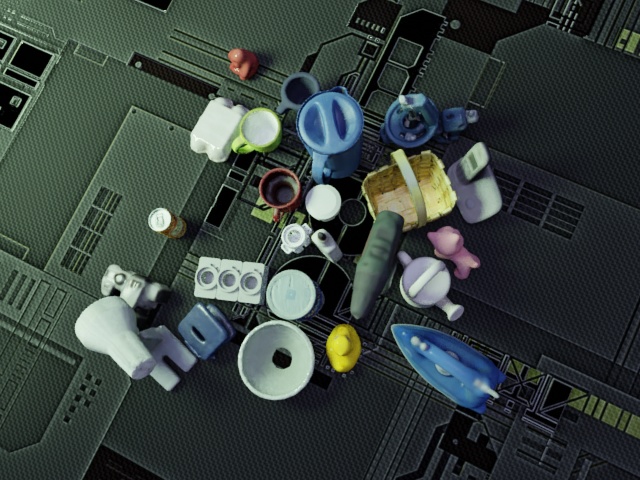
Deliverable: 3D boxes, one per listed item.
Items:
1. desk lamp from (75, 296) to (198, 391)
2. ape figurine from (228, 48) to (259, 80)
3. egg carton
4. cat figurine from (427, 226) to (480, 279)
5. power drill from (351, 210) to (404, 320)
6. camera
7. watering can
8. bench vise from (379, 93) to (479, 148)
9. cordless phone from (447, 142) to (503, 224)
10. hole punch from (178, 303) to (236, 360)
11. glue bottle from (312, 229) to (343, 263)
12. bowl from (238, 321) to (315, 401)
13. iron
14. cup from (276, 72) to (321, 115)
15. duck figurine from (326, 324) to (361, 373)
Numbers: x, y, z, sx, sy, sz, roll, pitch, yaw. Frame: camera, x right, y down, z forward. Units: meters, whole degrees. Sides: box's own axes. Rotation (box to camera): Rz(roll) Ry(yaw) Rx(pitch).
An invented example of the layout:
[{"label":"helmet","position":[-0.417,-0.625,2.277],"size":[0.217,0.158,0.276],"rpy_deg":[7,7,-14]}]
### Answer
[{"label":"desk lamp","position":[-0.388,0.223,1.216],"size":[0.203,0.213,0.118],"rpy_deg":[40,87,11]},{"label":"ape figurine","position":[-0.188,-0.427,1.364],"size":[0.076,0.092,0.078],"rpy_deg":[-10,80,4]},{"label":"egg carton","position":[-0.236,-0.261,1.353],"size":[0.107,0.069,0.150],"rpy_deg":[28,84,10]},{"label":"cat figurine","position":[0.290,0.019,1.230],"size":[0.067,0.118,0.127],"rpy_deg":[-45,79,-2]},{"label":"power drill","position":[0.118,0.059,1.195],"size":[0.075,0.208,0.230],"rpy_deg":[16,83,9]},{"label":"camera","position":[-0.432,0.140,1.291],"size":[0.143,0.101,0.137],"rpy_deg":[21,83,9]},{"label":"watering can","position":[0.226,0.090,1.186],"size":[0.172,0.194,0.101],"rpy_deg":[26,84,10]},{"label":"bench vise","position":[0.231,-0.277,1.232],"size":[0.207,0.220,0.121],"rpy_deg":[-22,79,2]},{"label":"cordless phone","position":[0.338,-0.122,1.214],"size":[0.094,0.185,0.147],"rpy_deg":[-22,79,2]},{"label":"hole punch","position":[-0.254,0.205,1.268],"size":[0.101,0.091,0.108],"rpy_deg":[-43,79,-2]},{"label":"glue bottle","position":[0.011,0.004,1.232],"size":[0.037,0.173,0.078],"rpy_deg":[-42,79,-2]},{"label":"bowl","position":[-0.090,0.262,1.250],"size":[0.167,0.075,0.167],"rpy_deg":[-1,81,6]},{"label":"iron","position":[0.256,0.251,1.183],"size":[0.258,0.141,0.119],"rpy_deg":[33,85,10]},{"label":"cup","position":[-0.048,-0.321,1.331],"size":[0.118,0.095,0.091],"rpy_deg":[-42,79,-2]},{"label":"duck figurine","position":[0.049,0.233,1.235],"size":[0.077,0.086,0.104],"rpy_deg":[3,81,7]}]
